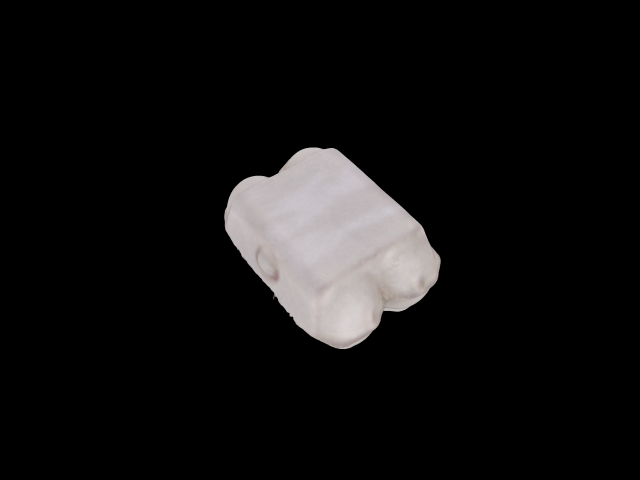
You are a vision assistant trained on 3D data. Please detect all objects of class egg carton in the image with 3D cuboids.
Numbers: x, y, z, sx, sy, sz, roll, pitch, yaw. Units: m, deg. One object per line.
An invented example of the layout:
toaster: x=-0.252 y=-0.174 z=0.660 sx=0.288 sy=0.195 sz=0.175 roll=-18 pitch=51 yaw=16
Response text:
egg carton: x=0.004 y=0.001 z=0.400 sx=0.107 sy=0.069 sz=0.150 roll=-31 pitch=58 yaw=-22
